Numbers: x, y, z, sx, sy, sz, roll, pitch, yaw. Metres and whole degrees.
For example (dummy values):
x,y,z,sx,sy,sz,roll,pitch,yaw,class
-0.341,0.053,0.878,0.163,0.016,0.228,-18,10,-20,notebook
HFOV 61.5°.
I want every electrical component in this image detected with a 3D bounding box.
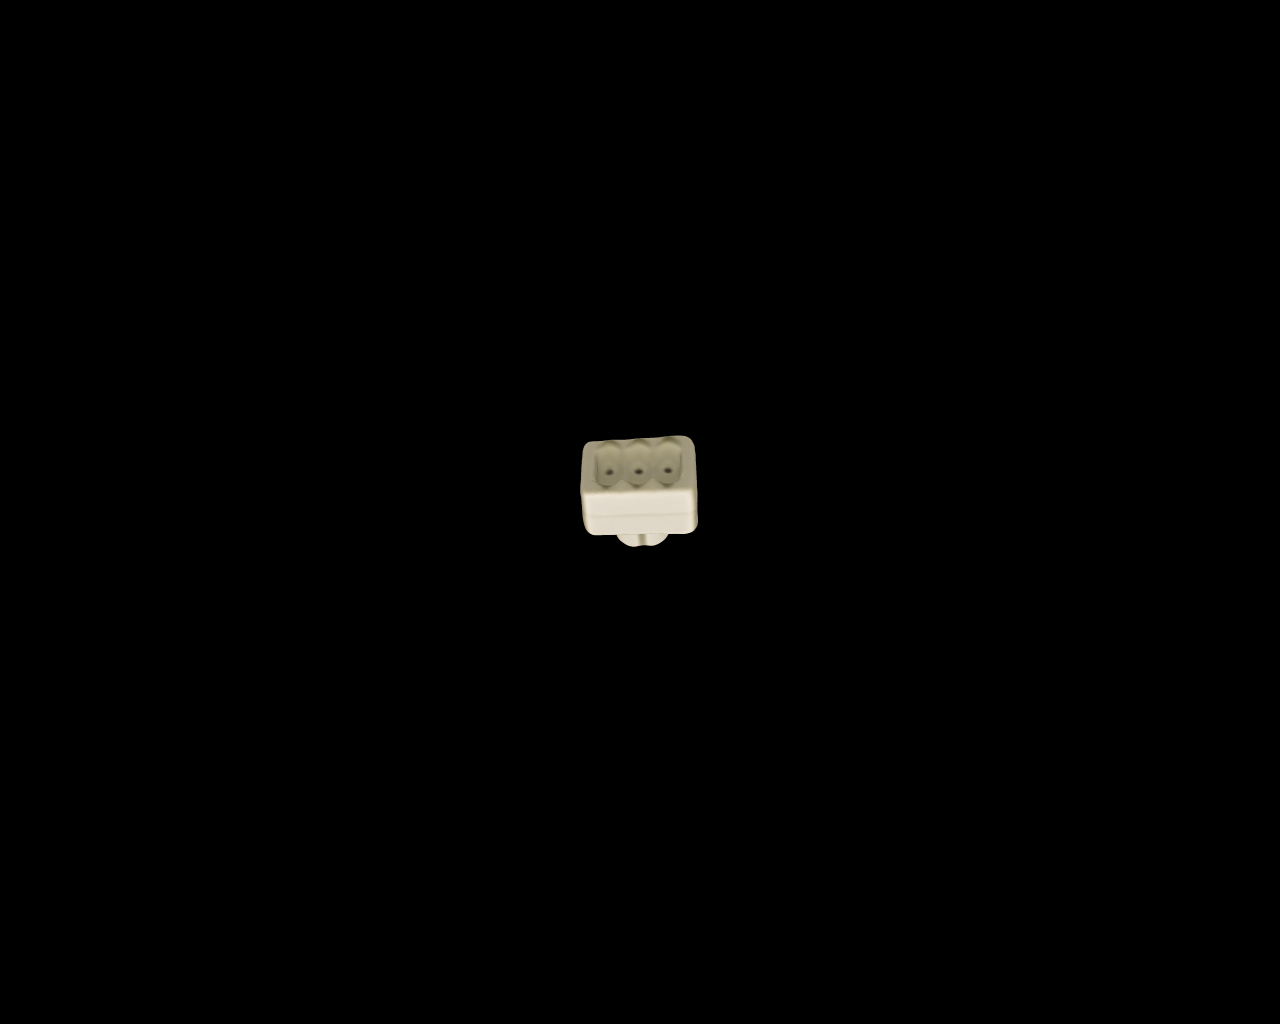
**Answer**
x,y,z,sx,sy,sz,roll,pitch,yaw,class
0.001,-0.003,0.650,0.066,0.047,0.076,-2,-43,2,electrical component
